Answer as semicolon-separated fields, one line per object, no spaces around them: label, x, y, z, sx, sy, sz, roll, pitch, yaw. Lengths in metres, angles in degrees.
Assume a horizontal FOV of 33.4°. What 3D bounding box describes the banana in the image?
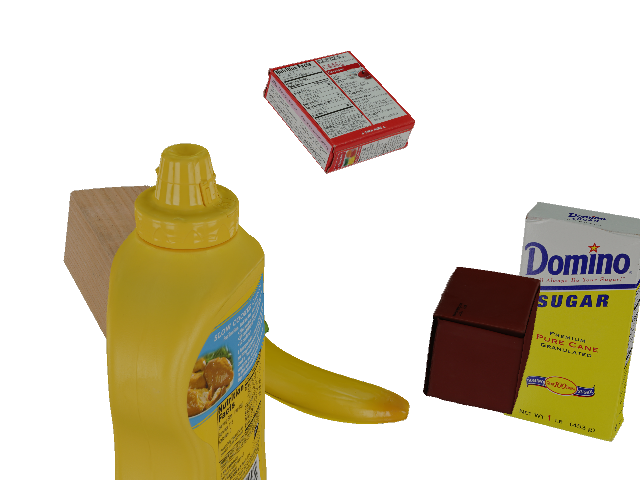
banana;-0.018;0.104;0.851;0.069;0.037;0.198;-24;32;-31

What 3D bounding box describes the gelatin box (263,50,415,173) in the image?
gelatin box;0.012;-0.094;0.770;0.073;0.089;0.030;-20;-34;-30

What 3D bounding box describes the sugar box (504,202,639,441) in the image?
sugar box;0.202;0.064;0.848;0.093;0.176;0.048;11;23;24

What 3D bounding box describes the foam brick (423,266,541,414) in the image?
foam brick;0.094;0.055;0.618;0.053;0.051;0.078;10;23;15

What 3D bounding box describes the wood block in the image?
wood block;-0.174;0.038;1.043;0.090;0.091;0.206;-6;36;-31

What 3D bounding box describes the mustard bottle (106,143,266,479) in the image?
mustard bottle;-0.054;0.051;0.450;0.058;0.192;0.096;11;28;17
